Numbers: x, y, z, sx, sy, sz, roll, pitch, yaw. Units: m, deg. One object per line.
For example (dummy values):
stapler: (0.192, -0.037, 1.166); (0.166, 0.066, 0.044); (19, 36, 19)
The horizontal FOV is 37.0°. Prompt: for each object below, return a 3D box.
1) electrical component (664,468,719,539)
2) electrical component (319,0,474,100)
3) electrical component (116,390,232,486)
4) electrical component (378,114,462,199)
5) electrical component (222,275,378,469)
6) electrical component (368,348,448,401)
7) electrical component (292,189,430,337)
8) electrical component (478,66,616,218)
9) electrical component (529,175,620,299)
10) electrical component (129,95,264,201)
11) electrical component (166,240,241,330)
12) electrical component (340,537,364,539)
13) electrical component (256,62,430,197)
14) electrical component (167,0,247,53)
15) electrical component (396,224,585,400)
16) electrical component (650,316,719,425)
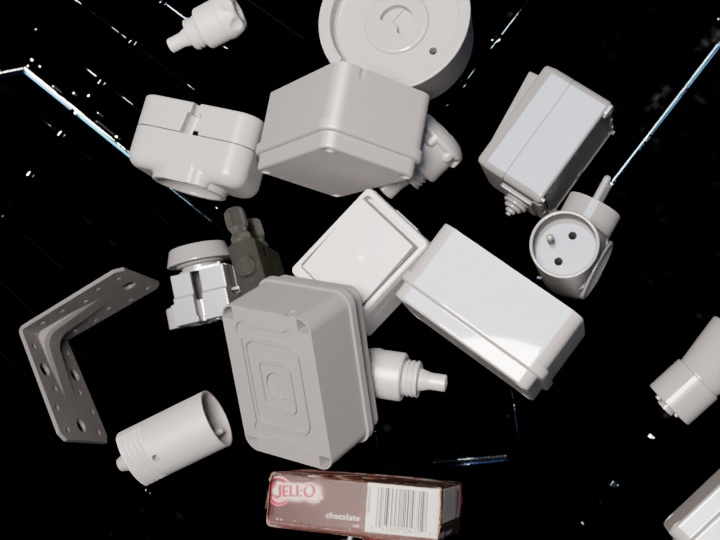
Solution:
electrical component: (0.244, 0.141, 0.650); (0.113, 0.078, 0.057); (-44, 75, 3)
electrical component: (0.030, -0.170, 0.773); (0.108, 0.060, 0.108); (-3, 79, 14)
electrical component: (-0.138, 0.123, 0.771); (0.081, 0.043, 0.043); (-27, 74, 8)
electrical component: (0.038, -0.078, 0.763); (0.062, 0.048, 0.048); (-44, 72, 10)
electrical component: (-0.038, 0.065, 0.714); (0.078, 0.057, 0.113); (8, 117, 35)
electrical component: (0.029, 0.074, 0.741); (0.061, 0.035, 0.035); (7, 81, 13)
electrical component: (0.000, 0.000, 0.749); (0.096, 0.061, 0.062); (-47, 72, 2)
electrical component: (0.121, -0.081, 0.732); (0.061, 0.062, 0.096); (36, 90, 18)
electrical component: (0.146, -0.025, 0.707); (0.044, 0.077, 0.079); (28, 87, 17)
electrical component: (-0.119, -0.088, 0.800); (0.095, 0.054, 0.059); (13, 83, 16)
electrical component: (-0.114, 0.010, 0.785); (0.066, 0.048, 0.055); (-13, 84, 12)
electrical component: (-0.002, 0.216, 0.719); (0.040, 0.040, 0.078); (11, 83, 16)
electrical component: (-0.014, -0.093, 0.736); (0.113, 0.078, 0.057); (-8, 69, 59)
electrical component: (-0.120, -0.186, 0.830); (0.061, 0.035, 0.035); (-24, 75, 12)
electrical component: (0.086, 0.030, 0.712); (0.113, 0.078, 0.057); (36, 87, 18)
electrical component: (0.220, 0.067, 0.690); (0.065, 0.044, 0.044); (-44, 72, 8)
